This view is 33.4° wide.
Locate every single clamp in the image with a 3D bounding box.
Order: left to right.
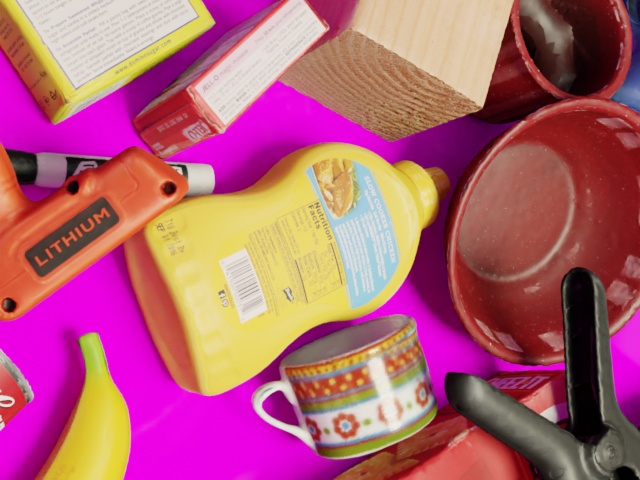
[{"bbox_3d":[0.145,0.103,0.572,0.120,0.039,0.171,-42,107,-24],"label":"clamp"}]

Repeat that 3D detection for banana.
[{"bbox_3d":[-0.148,0.133,0.480,0.069,0.037,0.197,41,62,1],"label":"banana"}]

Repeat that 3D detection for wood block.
[{"bbox_3d":[0.059,-0.174,0.613,0.090,0.091,0.206,26,70,-24],"label":"wood block"}]

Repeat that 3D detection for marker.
[{"bbox_3d":[-0.111,-0.033,0.534,0.120,0.020,0.020,3,81,-30],"label":"marker"}]

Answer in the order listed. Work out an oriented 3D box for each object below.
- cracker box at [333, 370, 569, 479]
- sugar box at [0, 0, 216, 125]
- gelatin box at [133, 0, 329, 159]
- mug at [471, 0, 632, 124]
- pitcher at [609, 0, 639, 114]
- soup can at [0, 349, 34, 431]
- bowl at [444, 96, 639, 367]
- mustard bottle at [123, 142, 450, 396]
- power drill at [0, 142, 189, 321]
[{"bbox_3d":[0.078,0.187,0.580,0.213,0.072,0.164,-25,96,-32],"label":"cracker box"},{"bbox_3d":[-0.139,-0.156,0.522,0.093,0.048,0.176,-37,98,-29],"label":"sugar box"},{"bbox_3d":[-0.047,-0.083,0.547,0.030,0.073,0.089,50,62,-16],"label":"gelatin box"},{"bbox_3d":[0.125,-0.129,0.650,0.093,0.082,0.117,-6,86,-31],"label":"mug"},{"bbox_3d":[0.273,-0.113,0.718,0.242,0.149,0.145,-34,118,-26],"label":"pitcher"},{"bbox_3d":[-0.181,0.080,0.447,0.068,0.069,0.102,50,62,-14],"label":"soup can"},{"bbox_3d":[0.131,-0.009,0.632,0.161,0.055,0.162,-9,111,-24],"label":"bowl"},{"bbox_3d":[-0.004,0.001,0.568,0.191,0.058,0.096,-25,101,-31],"label":"mustard bottle"},{"bbox_3d":[-0.142,-0.074,0.465,0.184,0.057,0.187,-38,97,-2],"label":"power drill"}]
